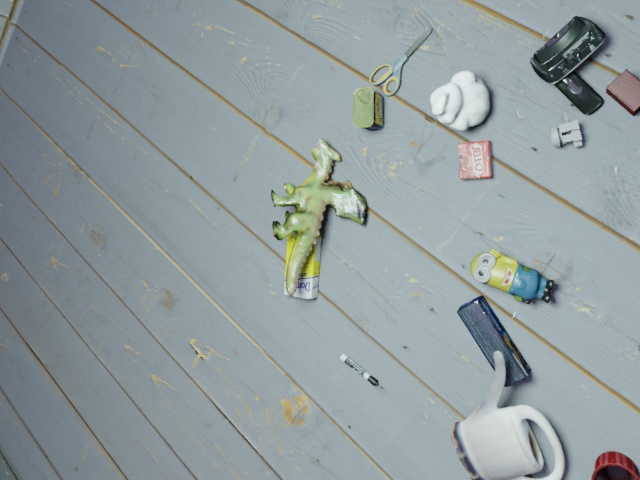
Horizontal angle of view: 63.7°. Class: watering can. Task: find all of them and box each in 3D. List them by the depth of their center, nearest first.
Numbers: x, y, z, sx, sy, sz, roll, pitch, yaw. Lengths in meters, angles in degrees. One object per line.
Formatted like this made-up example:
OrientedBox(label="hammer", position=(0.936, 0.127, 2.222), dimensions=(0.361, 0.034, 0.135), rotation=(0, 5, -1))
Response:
OrientedBox(label="watering can", position=(0.396, 0.421, 1.157), dimensions=(0.222, 0.105, 0.346), rotation=(-27, 95, 25))

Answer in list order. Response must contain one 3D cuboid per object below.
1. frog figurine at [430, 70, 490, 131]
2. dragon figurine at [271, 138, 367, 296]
OrientedBox(label="frog figurine", position=(0.322, -0.322, 1.182), dimensions=(0.123, 0.160, 0.136), rotation=(17, 100, 26))
OrientedBox(label="dragon figurine", position=(0.004, -0.069, 1.376), dimensions=(0.242, 0.121, 0.414), rotation=(-10, 78, 15))
